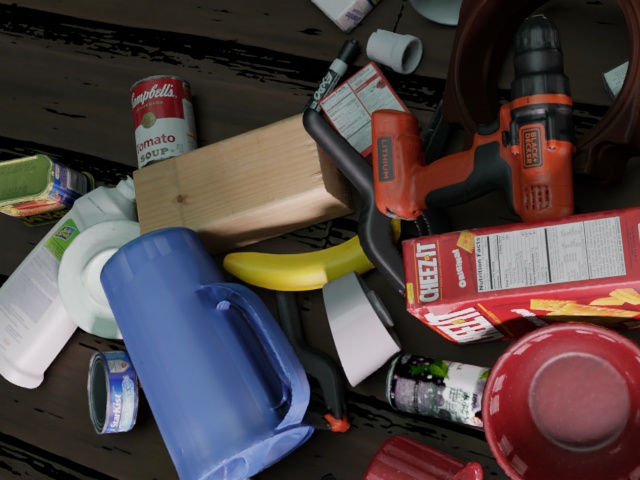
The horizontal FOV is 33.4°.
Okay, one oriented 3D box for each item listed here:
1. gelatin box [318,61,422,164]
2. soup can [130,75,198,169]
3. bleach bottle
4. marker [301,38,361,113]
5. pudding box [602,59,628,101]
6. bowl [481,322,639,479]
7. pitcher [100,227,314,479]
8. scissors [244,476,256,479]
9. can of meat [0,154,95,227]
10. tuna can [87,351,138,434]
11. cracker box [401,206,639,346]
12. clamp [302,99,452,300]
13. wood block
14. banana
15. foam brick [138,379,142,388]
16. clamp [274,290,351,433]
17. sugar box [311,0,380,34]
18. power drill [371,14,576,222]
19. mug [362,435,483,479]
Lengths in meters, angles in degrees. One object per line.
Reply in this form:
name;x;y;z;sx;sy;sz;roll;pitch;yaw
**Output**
gelatin box;0.051;-0.130;1.112;0.073;0.030;0.089;-37;65;11
soup can;-0.172;-0.122;1.184;0.069;0.068;0.102;-15;71;19
bleach bottle;-0.278;0.038;1.189;0.103;0.068;0.251;40;90;23
marker;0.007;-0.164;1.146;0.020;0.020;0.121;31;90;27
pudding box;0.327;-0.127;0.989;0.090;0.039;0.113;-29;68;14
bowl;0.225;0.148;0.932;0.162;0.055;0.162;1;95;17
pitcher;-0.110;0.106;1.016;0.149;0.145;0.243;-28;71;-5
scissors;-0.092;0.197;1.075;0.096;0.016;0.202;14;91;20
can of meat;-0.323;-0.057;1.220;0.102;0.083;0.057;-9;73;20
tuna can;-0.217;0.159;1.118;0.086;0.033;0.086;180;90;-65
cracker box;0.197;0.039;0.929;0.214;0.164;0.072;-9;70;20
clamp;0.085;-0.046;1.046;0.164;0.036;0.210;-16;88;-18
wood block;-0.080;-0.051;1.113;0.206;0.090;0.091;-16;71;18
banana;0.002;0.016;1.078;0.198;0.037;0.070;-21;63;3
foam brick;-0.157;0.117;1.119;0.051;0.053;0.078;-10;72;20
clamp;-0.039;0.136;1.073;0.120;0.039;0.172;-44;57;14
sugar box;0.057;-0.319;1.154;0.176;0.048;0.093;-46;64;9
power drill;0.136;-0.095;0.952;0.188;0.057;0.184;-7;81;38
mug;0.088;0.238;0.970;0.082;0.093;0.117;21;119;31
